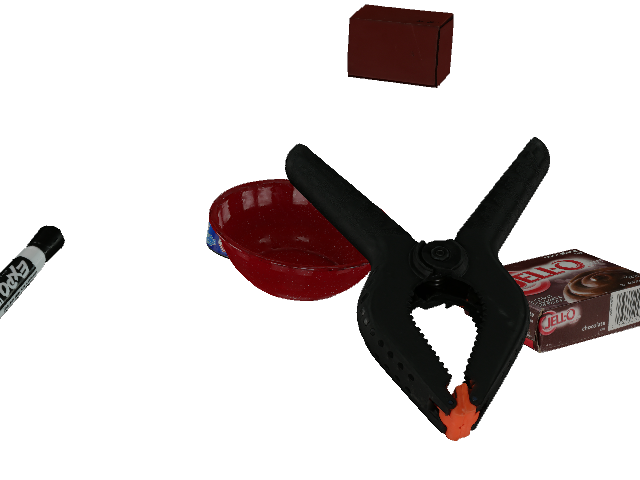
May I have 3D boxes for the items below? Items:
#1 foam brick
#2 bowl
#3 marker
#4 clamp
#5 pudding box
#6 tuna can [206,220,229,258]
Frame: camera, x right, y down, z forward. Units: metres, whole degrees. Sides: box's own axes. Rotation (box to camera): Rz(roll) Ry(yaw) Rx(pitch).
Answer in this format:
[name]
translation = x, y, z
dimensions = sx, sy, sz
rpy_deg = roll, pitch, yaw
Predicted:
[foam brick]
translation = 0.066, -0.161, 0.881
dimensions = 0.078, 0.051, 0.053
rpy_deg = 10, 27, 17
[bowl]
translation = -0.018, 0.006, 0.923
dimensions = 0.162, 0.055, 0.162
rpy_deg = 6, 28, -3
[marker]
translation = -0.192, 0.027, 0.659
dimensions = 0.020, 0.020, 0.121
rpy_deg = 0, 33, 19
[clamp]
translation = 0.056, 0.015, 0.610
dimensions = 0.164, 0.210, 0.036
rpy_deg = 3, -40, 2
[pudding box]
translation = 0.177, 0.042, 0.798
dimensions = 0.113, 0.039, 0.090
rpy_deg = -9, 20, -28
[tuna can]
translation = -0.077, -0.006, 1.128
dimensions = 0.086, 0.034, 0.086
rpy_deg = 9, 19, -3
